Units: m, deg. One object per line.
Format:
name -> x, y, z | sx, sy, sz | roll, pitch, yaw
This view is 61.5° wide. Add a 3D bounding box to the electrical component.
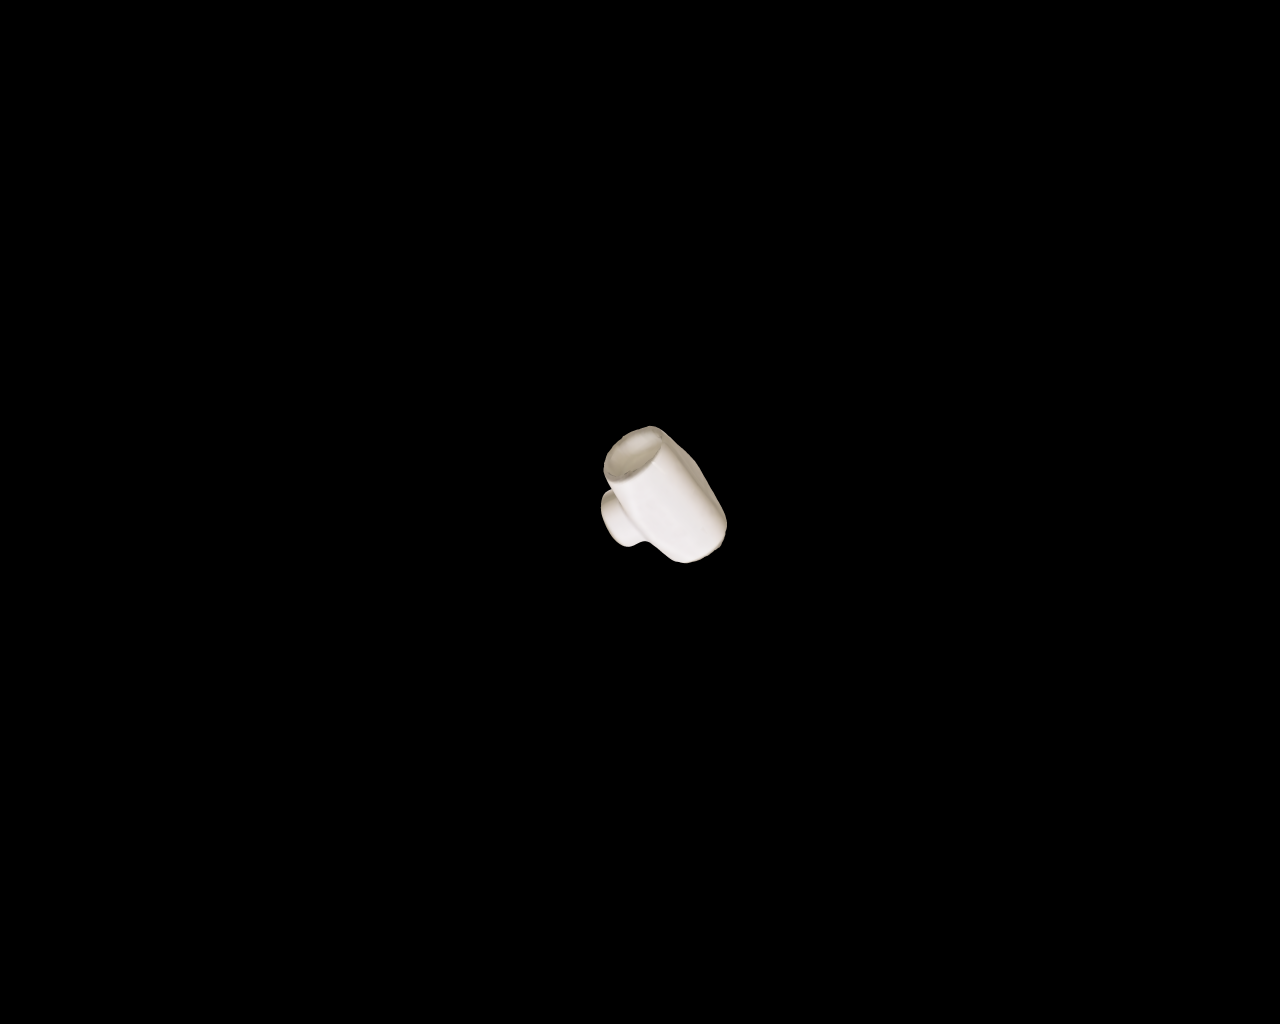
electrical component -> 0.001, -0.003, 0.650 | 0.079, 0.044, 0.077 | -25, -54, 20
